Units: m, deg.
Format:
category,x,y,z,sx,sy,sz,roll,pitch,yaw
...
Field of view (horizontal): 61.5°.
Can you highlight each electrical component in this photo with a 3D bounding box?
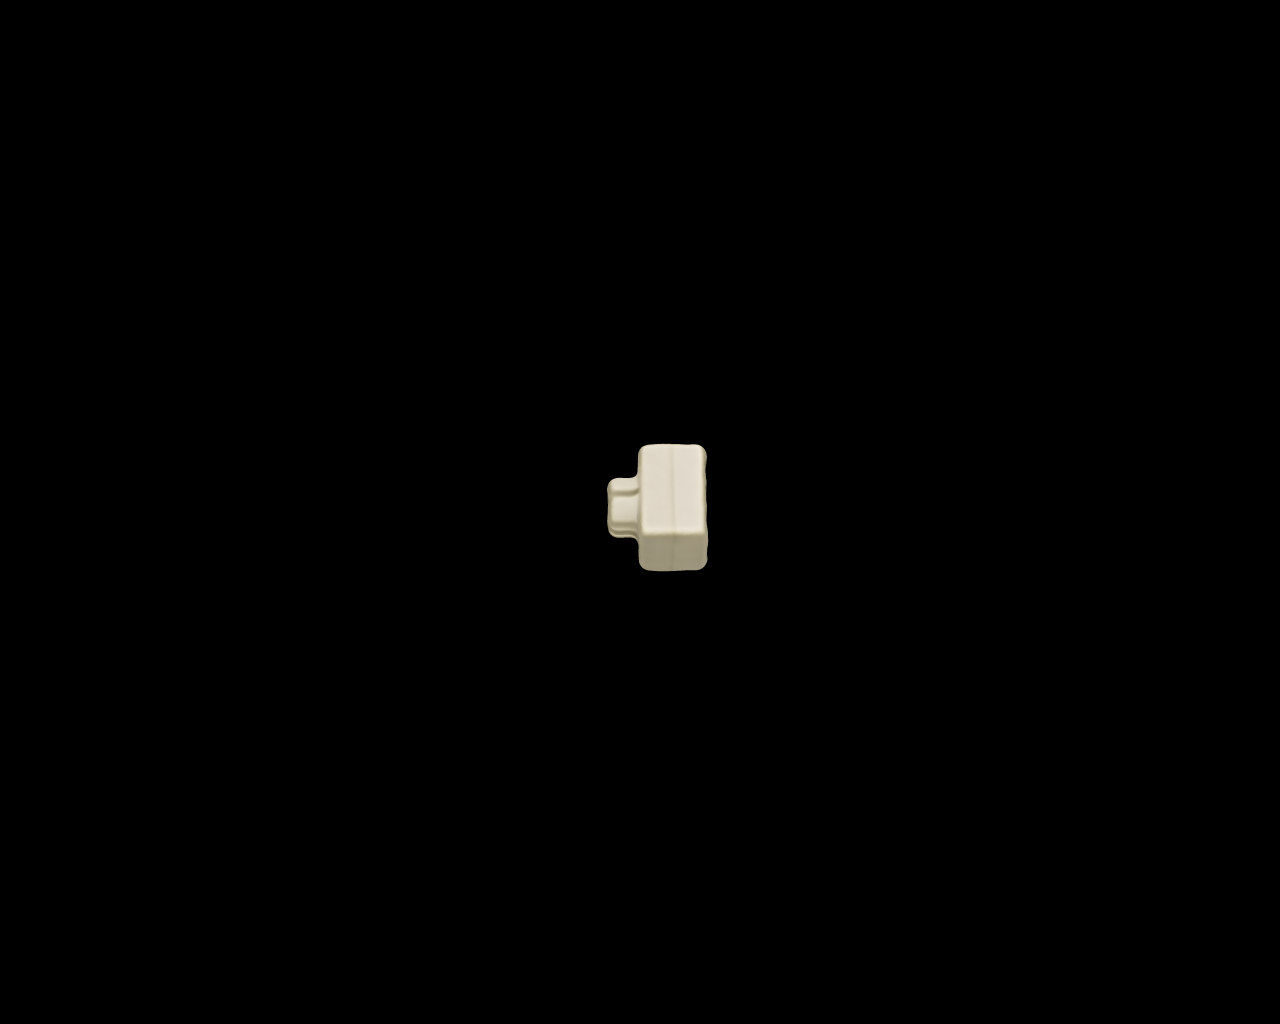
category,x,y,z,sx,sy,sz,roll,pitch,yaw
electrical component,0.001,-0.003,0.650,0.077,0.066,0.047,0,-32,0
